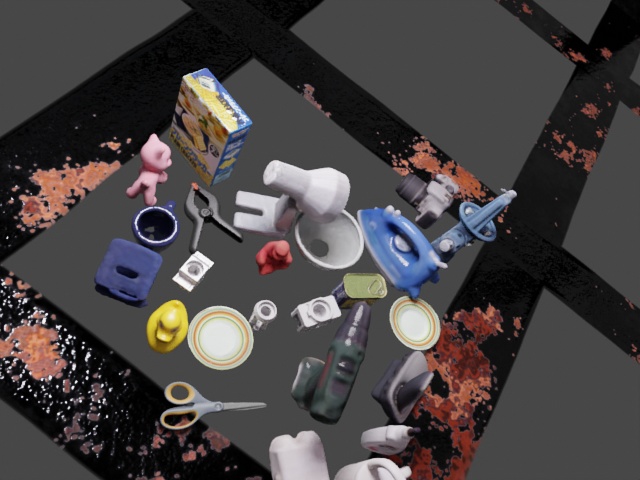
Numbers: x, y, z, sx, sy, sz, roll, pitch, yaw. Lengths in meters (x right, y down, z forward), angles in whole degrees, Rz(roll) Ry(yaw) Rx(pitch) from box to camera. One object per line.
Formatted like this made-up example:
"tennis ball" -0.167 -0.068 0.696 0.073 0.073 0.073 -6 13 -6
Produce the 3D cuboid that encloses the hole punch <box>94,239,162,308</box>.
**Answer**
"hole punch" -0.367 0.065 1.103 0.109 0.091 0.101 23 57 -11

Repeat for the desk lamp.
"desk lamp" -0.065 -0.088 1.245 0.204 0.213 0.118 10 60 -19

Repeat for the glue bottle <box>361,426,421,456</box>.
"glue bottle" 0.147 0.383 1.111 0.078 0.173 0.037 18 58 -14

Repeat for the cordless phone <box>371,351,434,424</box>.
"cordless phone" 0.199 0.289 1.178 0.094 0.184 0.148 38 55 0

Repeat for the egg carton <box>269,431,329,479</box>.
"egg carton" -0.038 0.437 1.064 0.107 0.069 0.150 -3 65 -25

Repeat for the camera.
"camera" 0.276 -0.126 1.485 0.137 0.100 0.143 38 55 -1

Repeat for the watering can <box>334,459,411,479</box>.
"watering can" 0.097 0.455 1.038 0.101 0.193 0.173 47 56 5

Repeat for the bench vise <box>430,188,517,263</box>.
"bench vise" 0.387 -0.030 1.411 0.121 0.219 0.208 37 55 -1

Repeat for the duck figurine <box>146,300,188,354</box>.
"duck figurine" -0.286 0.158 1.093 0.078 0.086 0.104 22 57 -11

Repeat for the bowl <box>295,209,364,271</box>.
"bowl" 0.012 0.005 1.314 0.168 0.074 0.167 11 60 -19

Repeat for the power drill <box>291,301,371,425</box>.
"power drill" 0.021 0.248 1.106 0.076 0.208 0.230 24 57 -10

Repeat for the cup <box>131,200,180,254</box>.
"cup" -0.331 -0.020 1.163 0.092 0.094 0.118 29 56 -7

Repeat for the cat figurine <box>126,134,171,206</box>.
"cat figurine" -0.355 -0.154 1.210 0.067 0.117 0.128 20 57 -13

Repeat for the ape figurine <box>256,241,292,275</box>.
"ape figurine" -0.094 0.031 1.242 0.078 0.092 0.076 21 57 -12

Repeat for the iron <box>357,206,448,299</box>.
"iron" 0.193 0.002 1.355 0.119 0.141 0.258 -31 79 -33
